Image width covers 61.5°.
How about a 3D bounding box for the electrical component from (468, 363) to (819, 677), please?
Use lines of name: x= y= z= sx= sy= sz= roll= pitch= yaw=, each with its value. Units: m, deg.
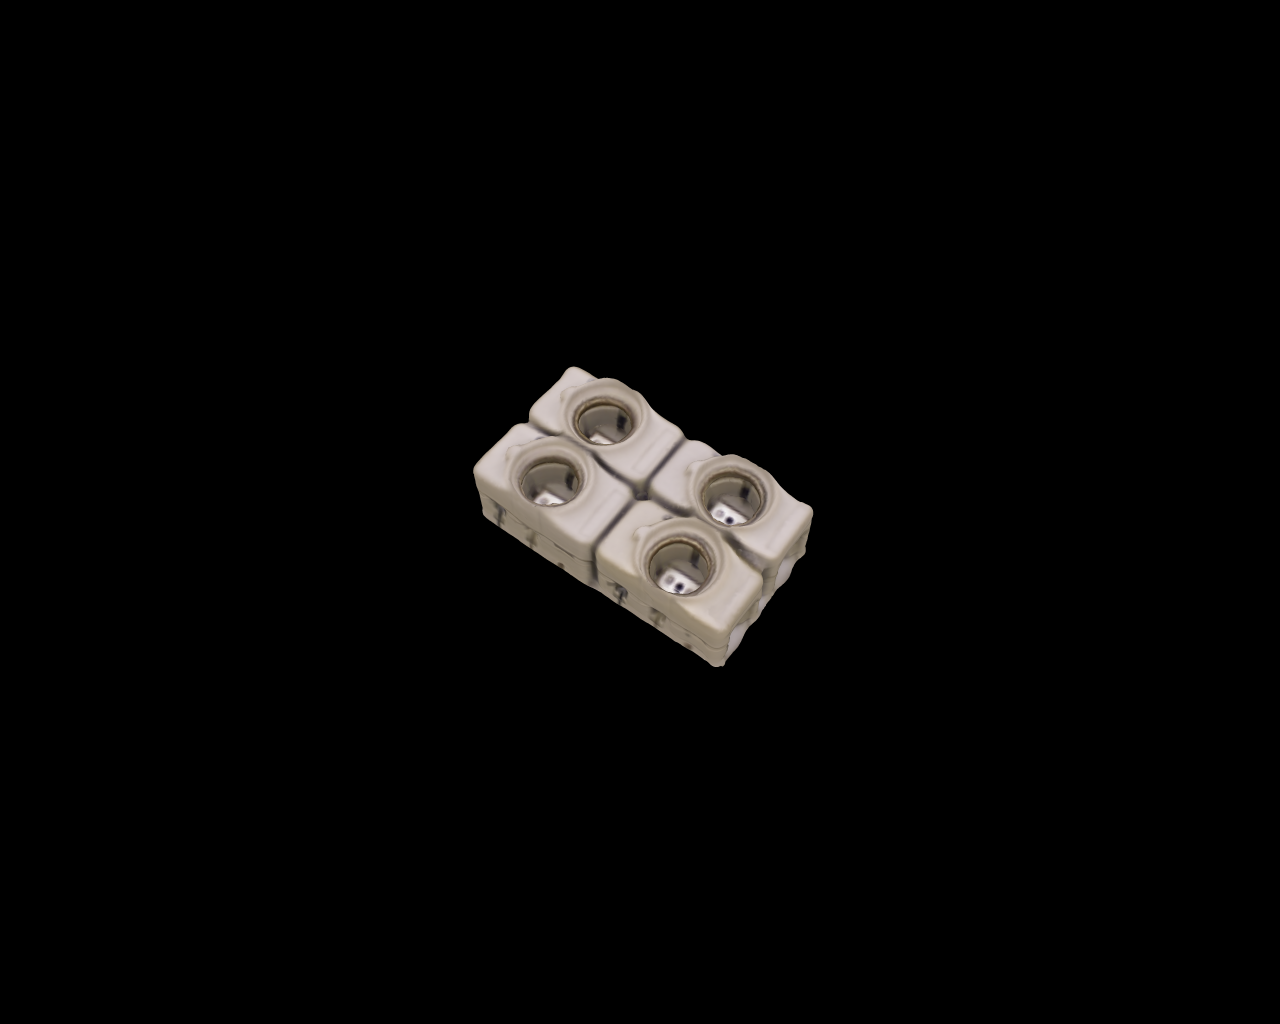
electrical component: x=0.001 y=-0.003 z=0.650 sx=0.186 sy=0.105 sz=0.060 roll=32 pitch=-26 yaw=18
